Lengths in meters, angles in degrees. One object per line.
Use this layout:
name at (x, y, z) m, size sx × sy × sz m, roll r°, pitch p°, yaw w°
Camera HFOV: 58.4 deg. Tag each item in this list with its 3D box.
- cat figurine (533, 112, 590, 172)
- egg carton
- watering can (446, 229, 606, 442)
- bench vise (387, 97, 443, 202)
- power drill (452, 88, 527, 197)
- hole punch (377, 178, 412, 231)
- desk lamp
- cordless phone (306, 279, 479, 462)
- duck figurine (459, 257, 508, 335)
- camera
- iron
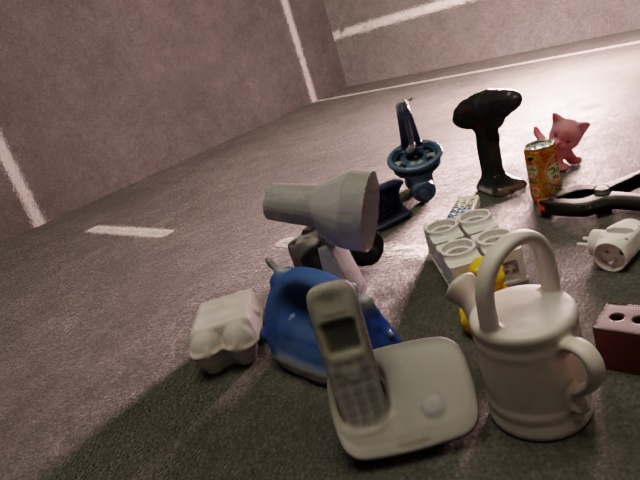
cat figurine at (0.483, -0.206, 1.162) m, size 0.067 × 0.118 × 0.127 m, roll -25°, pitch 21°, yaw -18°
egg carton at (-0.137, 0.135, 0.865) m, size 0.107 × 0.069 × 0.150 m, roll -17°, pitch 20°, yaw 2°
watering can at (0.188, 0.081, 0.547) m, size 0.172 × 0.194 × 0.101 m, roll 3°, pitch 29°, yaw 44°
bench vise at (0.190, -0.207, 1.262) m, size 0.121 × 0.220 × 0.207 m, roll -21°, pitch 20°, yaw -8°
power drill at (0.341, -0.198, 1.127) m, size 0.075 × 0.209 × 0.229 m, roll -21°, pitch 20°, yaw -9°
hole punch at (0.116, -0.077, 1.174) m, size 0.109 × 0.091 × 0.100 m, roll -27°, pitch 22°, yaw -22°
desk lamp at (0.008, 0.003, 0.875) m, size 0.202 × 0.214 × 0.118 m, roll -9°, pitch 22°, yaw 23°
cordless phone at (0.069, 0.117, 0.567) m, size 0.147 × 0.185 × 0.094 m, roll -17°, pitch 20°, yaw 4°
duck figurine at (0.211, 0.065, 0.729) m, size 0.077 × 0.086 × 0.105 m, roll -2°, pitch 26°, yaw 37°
camera at (0.033, 0.005, 1.014) m, size 0.143 × 0.101 × 0.136 m, roll -30°, pitch 23°, yaw -30°
iron at (0.018, 0.096, 0.729) m, size 0.119 × 0.142 × 0.257 m, roll -32°, pitch 25°, yaw -34°
